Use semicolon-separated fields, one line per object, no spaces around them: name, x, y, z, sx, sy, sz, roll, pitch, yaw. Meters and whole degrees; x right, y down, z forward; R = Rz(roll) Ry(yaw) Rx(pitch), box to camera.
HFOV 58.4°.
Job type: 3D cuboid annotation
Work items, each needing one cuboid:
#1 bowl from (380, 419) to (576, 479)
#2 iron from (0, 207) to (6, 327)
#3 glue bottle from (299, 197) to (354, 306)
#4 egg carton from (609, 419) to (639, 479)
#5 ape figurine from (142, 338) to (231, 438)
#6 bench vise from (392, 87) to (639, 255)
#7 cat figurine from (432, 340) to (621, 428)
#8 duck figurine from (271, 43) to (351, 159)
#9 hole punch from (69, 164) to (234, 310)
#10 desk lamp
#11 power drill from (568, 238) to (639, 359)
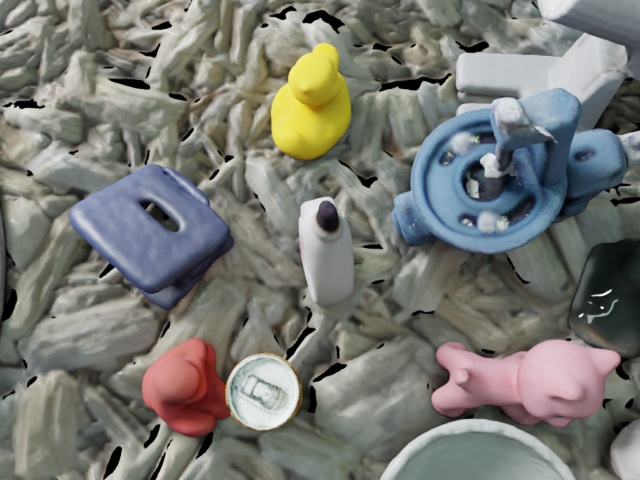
bowl;0.117;0.224;0.440;0.167;0.075;0.167;0;74;-1
iron;-0.338;0.016;0.455;0.118;0.141;0.258;-17;75;-6
glue bottle;0.004;0.002;0.450;0.037;0.173;0.078;-15;75;-5
egg carton;0.315;0.181;0.460;0.150;0.069;0.107;-21;75;-7
ape figurine;-0.108;0.116;0.457;0.076;0.092;0.078;13;74;3
bench vise;0.165;-0.072;0.451;0.207;0.220;0.121;-31;77;-9
cat figurine;0.162;0.111;0.451;0.128;0.118;0.067;4;74;0
duck figurine;-0.008;-0.133;0.534;0.077;0.086;0.105;21;75;5
hole punch;-0.141;-0.011;0.493;0.108;0.091;0.101;40;77;10
desk lamp;0.238;-0.158;0.480;0.203;0.213;0.118;2;74;0
power drill;0.273;0.031;0.430;0.075;0.208;0.230;23;75;6
